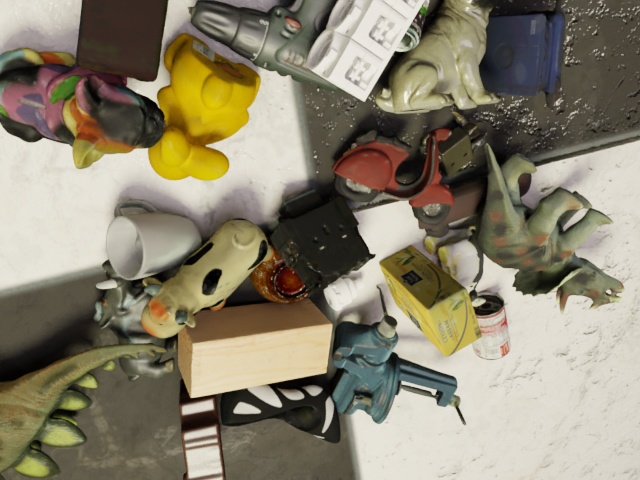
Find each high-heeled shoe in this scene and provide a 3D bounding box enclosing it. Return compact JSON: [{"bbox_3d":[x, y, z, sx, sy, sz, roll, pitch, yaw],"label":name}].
[{"bbox_3d":[-0.053,0.288,0.845,0.086,0.145,0.248,-28,113,34],"label":"high-heeled shoe"}]

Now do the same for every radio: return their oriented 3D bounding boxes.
[{"bbox_3d":[-0.193,-0.241,0.545,0.073,0.230,0.131,8,110,-19],"label":"radio"}]

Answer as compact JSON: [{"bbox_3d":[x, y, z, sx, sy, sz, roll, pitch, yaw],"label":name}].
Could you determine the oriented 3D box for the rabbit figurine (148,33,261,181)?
[{"bbox_3d":[-0.151,-0.136,0.660,0.122,0.162,0.173,23,121,-35],"label":"rabbit figurine"}]

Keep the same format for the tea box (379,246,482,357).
[{"bbox_3d":[0.165,0.089,0.826,0.068,0.170,0.098,-28,115,-8],"label":"tea box"}]

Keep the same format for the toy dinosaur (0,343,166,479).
[{"bbox_3d":[-0.430,0.246,0.730,0.471,0.105,0.198,-35,125,13],"label":"toy dinosaur"}]

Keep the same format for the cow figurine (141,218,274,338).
[{"bbox_3d":[-0.149,0.051,0.698,0.195,0.127,0.085,-44,82,-10],"label":"cow figurine"}]

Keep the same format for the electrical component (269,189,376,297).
[{"bbox_3d":[-0.002,-0.002,0.761,0.115,0.058,0.134,-28,81,-34],"label":"electrical component"}]

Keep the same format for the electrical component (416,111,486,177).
[{"bbox_3d":[0.199,-0.144,0.816,0.102,0.045,0.078,-41,146,5],"label":"electrical component"}]

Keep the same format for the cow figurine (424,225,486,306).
[{"bbox_3d":[0.236,0.060,0.898,0.098,0.068,0.167,-21,117,-16],"label":"cow figurine"}]

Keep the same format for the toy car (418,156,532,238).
[{"bbox_3d":[0.243,-0.070,0.853,0.202,0.053,0.089,-20,135,-9],"label":"toy car"}]

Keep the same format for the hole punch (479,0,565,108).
[{"bbox_3d":[0.279,-0.262,0.757,0.092,0.116,0.142,-5,112,-7],"label":"hole punch"}]

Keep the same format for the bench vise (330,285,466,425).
[{"bbox_3d":[0.127,0.218,0.883,0.241,0.129,0.223,18,113,-5],"label":"bench vise"}]

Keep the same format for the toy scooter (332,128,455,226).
[{"bbox_3d":[0.115,-0.107,0.764,0.184,0.075,0.135,18,110,-2],"label":"toy scooter"}]

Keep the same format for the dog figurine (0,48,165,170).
[{"bbox_3d":[-0.267,-0.140,0.569,0.191,0.219,0.108,7,105,-21],"label":"dog figurine"}]

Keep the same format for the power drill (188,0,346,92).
[{"bbox_3d":[-0.018,-0.302,0.661,0.232,0.086,0.207,24,98,-26],"label":"power drill"}]

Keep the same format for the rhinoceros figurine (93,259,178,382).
[{"bbox_3d":[-0.258,0.109,0.758,0.112,0.073,0.190,-4,115,-5],"label":"rhinoceros figurine"}]

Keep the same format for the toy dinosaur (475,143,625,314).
[{"bbox_3d":[0.320,-0.007,0.834,0.404,0.131,0.192,22,114,-30],"label":"toy dinosaur"}]

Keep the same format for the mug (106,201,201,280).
[{"bbox_3d":[-0.220,-0.005,0.713,0.107,0.110,0.081,-8,145,-52],"label":"mug"}]

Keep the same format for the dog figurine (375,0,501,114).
[{"bbox_3d":[0.156,-0.273,0.730,0.172,0.121,0.190,-9,100,-18],"label":"dog figurine"}]

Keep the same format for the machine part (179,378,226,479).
[{"bbox_3d":[-0.175,0.288,0.798,0.056,0.179,0.179,-6,113,-12],"label":"machine part"}]
